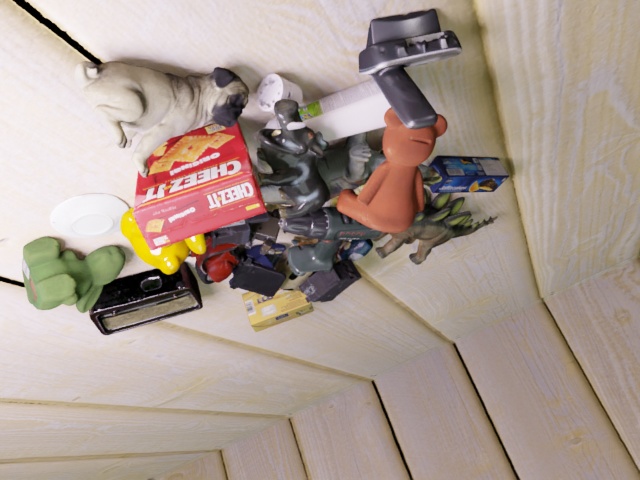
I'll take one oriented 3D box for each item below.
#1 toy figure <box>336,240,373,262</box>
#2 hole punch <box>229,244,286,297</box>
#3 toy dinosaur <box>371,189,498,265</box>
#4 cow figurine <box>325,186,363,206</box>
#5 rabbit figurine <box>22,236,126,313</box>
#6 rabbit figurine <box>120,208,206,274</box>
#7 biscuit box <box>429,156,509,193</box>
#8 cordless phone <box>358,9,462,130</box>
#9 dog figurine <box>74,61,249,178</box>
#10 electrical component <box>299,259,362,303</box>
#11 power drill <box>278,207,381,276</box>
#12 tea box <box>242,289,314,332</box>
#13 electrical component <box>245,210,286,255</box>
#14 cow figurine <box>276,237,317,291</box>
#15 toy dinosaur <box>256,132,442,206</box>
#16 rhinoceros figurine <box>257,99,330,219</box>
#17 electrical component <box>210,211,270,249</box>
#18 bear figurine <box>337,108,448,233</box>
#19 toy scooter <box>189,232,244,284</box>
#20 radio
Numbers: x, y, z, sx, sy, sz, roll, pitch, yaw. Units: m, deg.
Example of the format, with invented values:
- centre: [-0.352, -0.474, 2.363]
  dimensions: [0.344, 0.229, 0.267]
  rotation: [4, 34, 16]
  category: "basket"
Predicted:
- centre: [0.062, 0.038, 1.369]
  dimensions: [0.154, 0.058, 0.064]
  rotation: [-34, 112, 26]
  category: "toy figure"
- centre: [-0.142, 0.061, 1.247]
  dimensions: [0.116, 0.092, 0.142]
  rotation: [16, 144, -17]
  category: "hole punch"
- centre: [0.280, -0.033, 1.347]
  dimensions: [0.471, 0.105, 0.198]
  rotation: [1, 143, -45]
  category: "toy dinosaur"
- centre: [0.084, -0.077, 1.154]
  dimensions: [0.167, 0.068, 0.098]
  rotation: [-7, 155, -21]
  category: "cow figurine"
- centre: [-0.444, 0.071, 0.997]
  dimensions: [0.170, 0.121, 0.159]
  rotation: [-19, 151, -39]
  category: "rabbit figurine"
- centre: [-0.257, -0.037, 0.917]
  dimensions: [0.122, 0.162, 0.173]
  rotation: [12, 120, -34]
  category: "rabbit figurine"
- centre: [0.331, -0.147, 1.215]
  dimensions: [0.202, 0.059, 0.062]
  rotation: [-4, 148, -30]
  category: "biscuit box"
- centre: [0.149, -0.239, 0.776]
  dimensions: [0.147, 0.184, 0.088]
  rotation: [-15, 148, -13]
  category: "cordless phone"
- centre: [-0.201, -0.200, 0.712]
  dimensions: [0.190, 0.121, 0.172]
  rotation: [-35, 157, -6]
  category: "dog figurine"
- centre: [0.032, 0.101, 1.313]
  dimensions: [0.115, 0.058, 0.134]
  rotation: [-39, 160, 30]
  category: "electrical component"
- centre: [-0.002, -0.003, 1.102]
  dimensions: [0.232, 0.086, 0.207]
  rotation: [-6, 149, -25]
  category: "power drill"
- centre: [-0.112, 0.167, 1.432]
  dimensions: [0.170, 0.098, 0.068]
  rotation: [-18, 152, -3]
  category: "tea box"
- centre: [-0.109, -0.015, 1.106]
  dimensions: [0.078, 0.102, 0.045]
  rotation: [9, 145, -3]
  category: "electrical component"
- centre: [-0.044, 0.053, 1.293]
  dimensions: [0.127, 0.085, 0.195]
  rotation: [-1, 148, -47]
  category: "cow figurine"
- centre: [0.008, -0.116, 0.987]
  dimensions: [0.405, 0.131, 0.192]
  rotation: [-14, 152, -1]
  category: "toy dinosaur"
- centre: [-0.038, -0.118, 0.810]
  dimensions: [0.112, 0.073, 0.190]
  rotation: [-12, 129, 8]
  category: "rhinoceros figurine"
- centre: [-0.162, -0.033, 1.053]
  dimensions: [0.119, 0.075, 0.047]
  rotation: [-13, 151, -22]
  category: "electrical component"
- centre: [0.114, -0.115, 0.853]
  dimensions: [0.120, 0.132, 0.195]
  rotation: [0, 109, -23]
  category: "bear figurine"
- centre: [-0.211, 0.023, 1.123]
  dimensions: [0.135, 0.075, 0.183]
  rotation: [-24, 149, 1]
  category: "toy scooter"
- centre: [-0.385, 0.129, 1.187]
  dimensions: [0.230, 0.073, 0.131]
  rotation: [-16, 153, -11]
  category: "radio"
